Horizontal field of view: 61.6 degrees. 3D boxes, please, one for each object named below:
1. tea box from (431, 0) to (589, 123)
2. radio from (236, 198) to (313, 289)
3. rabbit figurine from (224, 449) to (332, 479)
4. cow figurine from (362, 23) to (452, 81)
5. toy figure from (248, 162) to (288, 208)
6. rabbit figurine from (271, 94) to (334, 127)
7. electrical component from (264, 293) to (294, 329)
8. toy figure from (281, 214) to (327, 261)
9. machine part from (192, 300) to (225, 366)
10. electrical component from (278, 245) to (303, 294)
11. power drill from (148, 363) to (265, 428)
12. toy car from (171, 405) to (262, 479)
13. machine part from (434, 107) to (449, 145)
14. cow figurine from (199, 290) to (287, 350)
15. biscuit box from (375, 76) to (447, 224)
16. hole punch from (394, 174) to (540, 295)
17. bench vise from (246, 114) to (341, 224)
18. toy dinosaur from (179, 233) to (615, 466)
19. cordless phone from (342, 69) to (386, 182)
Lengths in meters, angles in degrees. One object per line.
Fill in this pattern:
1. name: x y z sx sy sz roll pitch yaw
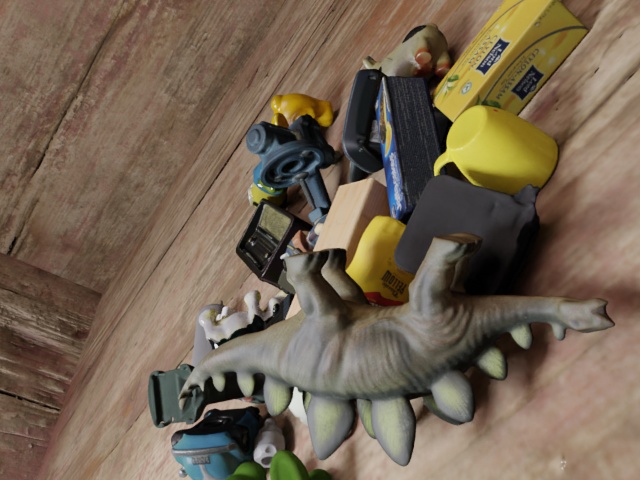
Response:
1. tea box: 0.222 -0.211 0.657 0.169 0.068 0.098 -52 25 19
2. radio: -0.086 0.006 1.032 0.131 0.073 0.230 -61 23 1
3. rabbit figurine: -0.040 0.322 0.588 0.170 0.121 0.159 0 56 43
4. cow figurine: 0.131 -0.283 0.902 0.195 0.085 0.127 -34 41 50
5. toy figure: -0.102 -0.118 1.138 0.082 0.089 0.180 -37 -10 -33
6. rabbit figurine: -0.051 -0.227 1.158 0.122 0.162 0.173 -17 66 43
7. electrical component: -0.024 0.116 0.791 0.119 0.074 0.048 -45 27 28
8. toy figure: -0.001 -0.001 0.866 0.154 0.064 0.058 -27 31 36
9. machine part: -0.211 0.208 1.059 0.079 0.079 0.243 -50 27 24
10. electrical component: -0.032 0.055 0.842 0.045 0.078 0.102 -54 -12 -32
11. power drill: -0.132 0.210 0.759 0.232 0.207 0.086 -21 67 40
12. toy car: -0.139 0.304 0.767 0.161 0.109 0.103 7 -104 -81
13. machine part: 0.154 -0.151 0.771 0.084 0.039 0.139 -16 48 48
14. cow figurine: -0.101 0.137 0.867 0.167 0.068 0.098 -21 49 -11
15. biscuit box: 0.116 -0.112 0.688 0.059 0.063 0.203 106 161 -63
16. hole punch: 0.156 0.007 0.553 0.116 0.092 0.142 26 86 35
17. bench vise: -0.024 -0.116 0.960 0.129 0.223 0.241 -32 67 22
18. toy dinosaur: 0.022 0.104 0.518 0.472 0.105 0.198 -10 85 35
19. cordless phone: 0.080 -0.168 0.859 0.184 0.089 0.146 102 180 -77
